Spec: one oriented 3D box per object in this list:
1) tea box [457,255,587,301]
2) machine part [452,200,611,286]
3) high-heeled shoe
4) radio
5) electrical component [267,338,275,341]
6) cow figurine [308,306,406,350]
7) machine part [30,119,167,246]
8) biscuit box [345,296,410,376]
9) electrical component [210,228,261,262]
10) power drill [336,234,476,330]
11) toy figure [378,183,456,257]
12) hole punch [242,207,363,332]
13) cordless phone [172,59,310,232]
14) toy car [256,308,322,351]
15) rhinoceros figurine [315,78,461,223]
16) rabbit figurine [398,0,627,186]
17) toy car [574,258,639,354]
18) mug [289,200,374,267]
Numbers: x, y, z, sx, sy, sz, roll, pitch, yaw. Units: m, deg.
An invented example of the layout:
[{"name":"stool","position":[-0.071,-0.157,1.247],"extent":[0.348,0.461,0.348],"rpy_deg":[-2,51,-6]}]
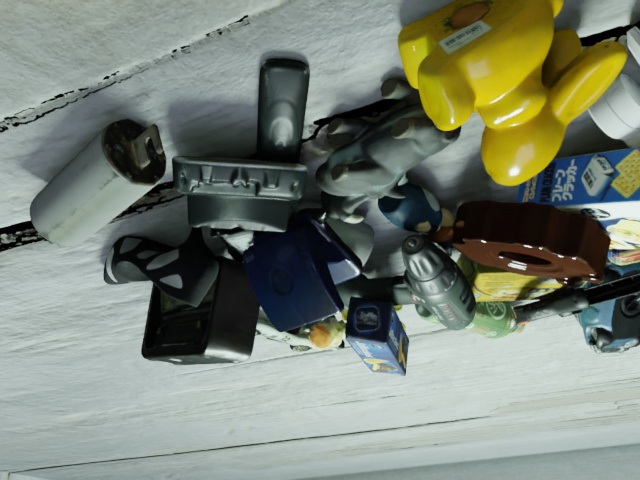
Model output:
[{"name":"tea box","position":[0.299,0.041,0.793],"extent":[0.170,0.068,0.098],"rpy_deg":[1,148,-3]},{"name":"machine part","position":[0.248,0.005,0.642],"extent":[0.179,0.056,0.179],"rpy_deg":[16,171,3]},{"name":"high-heeled shoe","position":[-0.223,0.057,0.714],"extent":[0.249,0.145,0.086],"rpy_deg":[-30,137,34]},{"name":"radio","position":[-0.174,0.108,0.766],"extent":[0.073,0.131,0.230],"rpy_deg":[19,158,-34]},{"name":"electrical component","position":[-0.072,0.175,1.025],"extent":[0.094,0.021,0.063],"rpy_deg":[19,142,-31]},{"name":"cow figurine","position":[0.061,0.150,0.936],"extent":[0.167,0.068,0.098],"rpy_deg":[-11,169,-4]},{"name":"machine part","position":[-0.248,-0.059,0.595],"extent":[0.243,0.079,0.079],"rpy_deg":[-29,139,35]},{"name":"biscuit box","position":[0.088,0.145,0.781],"extent":[0.059,0.063,0.202],"rpy_deg":[4,156,19]},{"name":"electrical component","position":[-0.085,-0.002,0.719],"extent":[0.075,0.048,0.119],"rpy_deg":[-15,146,21]},{"name":"power drill","position":[0.103,0.056,0.748],"extent":[0.207,0.086,0.231],"rpy_deg":[-10,147,36]},{"name":"toy figure","position":[0.136,-0.026,0.680],"extent":[0.058,0.064,0.154],"rpy_deg":[-17,151,41]},{"name":"hole punch","position":[-0.027,0.039,0.638],"extent":[0.142,0.092,0.115],"rpy_deg":[-24,117,40]},{"name":"cordless phone","position":[-0.081,-0.101,0.555],"extent":[0.147,0.089,0.184],"rpy_deg":[3,136,-7]},{"name":"toy car","position":[-0.068,0.136,0.914],"extent":[0.056,0.073,0.201],"rpy_deg":[-25,142,38]},{"name":"rhinoceros figurine","position":[0.061,-0.088,0.579],"extent":[0.112,0.073,0.190],"rpy_deg":[11,145,-39]},{"name":"rabbit figurine","position":[0.167,-0.130,0.471],"extent":[0.162,0.122,0.173],"rpy_deg":[-31,122,3]},{"name":"toy car","position":[0.450,0.092,0.844],"extent":[0.109,0.161,0.103],"rpy_deg":[0,-167,-17]},{"name":"mug","position":[-0.001,-0.002,0.706],"extent":[0.107,0.081,0.109],"rpy_deg":[30,143,-22]}]
